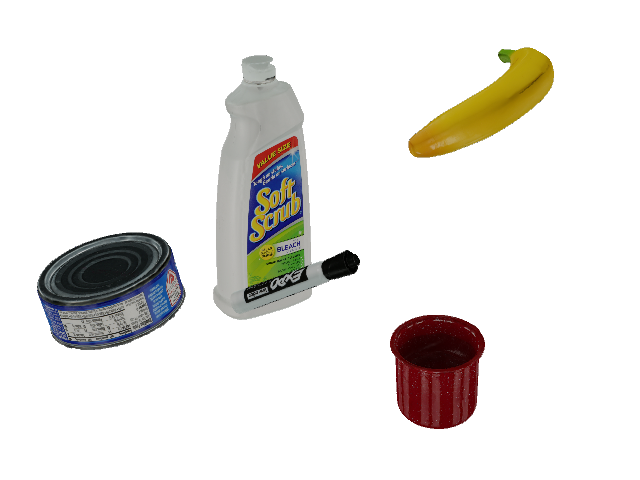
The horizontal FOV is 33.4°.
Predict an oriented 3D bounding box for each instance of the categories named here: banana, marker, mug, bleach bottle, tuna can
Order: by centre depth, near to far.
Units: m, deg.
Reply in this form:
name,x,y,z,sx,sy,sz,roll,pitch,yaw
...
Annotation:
name,x,y,z,sx,sy,sz,roll,pitch,yaw
tuna can,-0.129,0.029,0.655,0.086,0.034,0.086,-10,27,5
marker,-0.020,0.033,0.838,0.121,0.020,0.020,-21,-11,32
banana,0.143,-0.114,0.861,0.070,0.037,0.197,-13,20,40
bleach bottle,-0.061,-0.053,1.040,0.102,0.251,0.068,-16,28,-26
mug,0.124,0.128,1.079,0.093,0.081,0.117,21,39,33
